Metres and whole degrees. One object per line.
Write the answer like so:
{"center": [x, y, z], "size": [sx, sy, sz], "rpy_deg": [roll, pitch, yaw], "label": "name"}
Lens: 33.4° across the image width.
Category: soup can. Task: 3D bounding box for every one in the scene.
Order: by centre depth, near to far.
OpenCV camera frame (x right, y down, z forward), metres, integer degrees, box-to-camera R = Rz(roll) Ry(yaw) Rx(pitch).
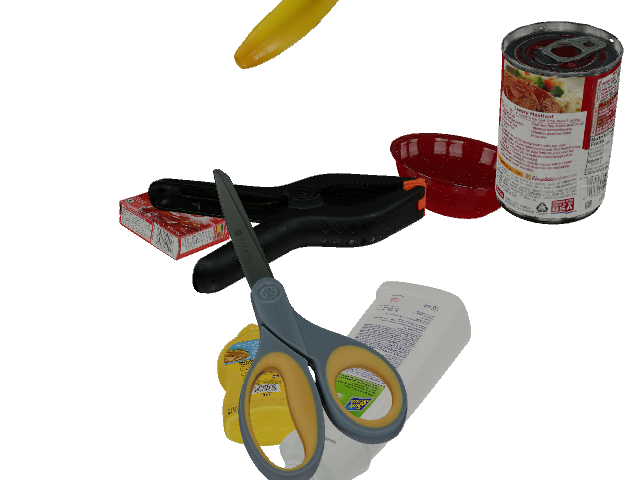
{"center": [0.140, -0.069, 0.633], "size": [0.068, 0.102, 0.068], "rpy_deg": [-3, 35, 2], "label": "soup can"}

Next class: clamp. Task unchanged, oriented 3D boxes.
{"center": [-0.023, -0.023, 0.803], "size": [0.209, 0.036, 0.165], "rpy_deg": [-12, 29, -23], "label": "clamp"}

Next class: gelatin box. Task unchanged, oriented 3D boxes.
{"center": [-0.144, -0.021, 1.059], "size": [0.089, 0.030, 0.073], "rpy_deg": [30, 35, 31], "label": "gelatin box"}

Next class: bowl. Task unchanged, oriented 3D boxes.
{"center": [0.153, -0.068, 1.208], "size": [0.162, 0.055, 0.162], "rpy_deg": [8, 26, -4], "label": "bowl"}

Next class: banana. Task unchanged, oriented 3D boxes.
{"center": [-0.010, -0.214, 0.926], "size": [0.070, 0.037, 0.197], "rpy_deg": [-16, 34, 39], "label": "banana"}

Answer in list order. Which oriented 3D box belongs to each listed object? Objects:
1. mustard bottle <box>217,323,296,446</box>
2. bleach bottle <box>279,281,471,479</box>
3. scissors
{"center": [-0.070, 0.155, 1.230], "size": [0.096, 0.058, 0.191], "rpy_deg": [-5, 30, -7], "label": "mustard bottle"}
{"center": [0.035, 0.136, 0.952], "size": [0.103, 0.068, 0.250], "rpy_deg": [8, 38, 37], "label": "bleach bottle"}
{"center": [-0.008, 0.037, 0.581], "size": [0.096, 0.202, 0.016], "rpy_deg": [-3, -36, -4], "label": "scissors"}
